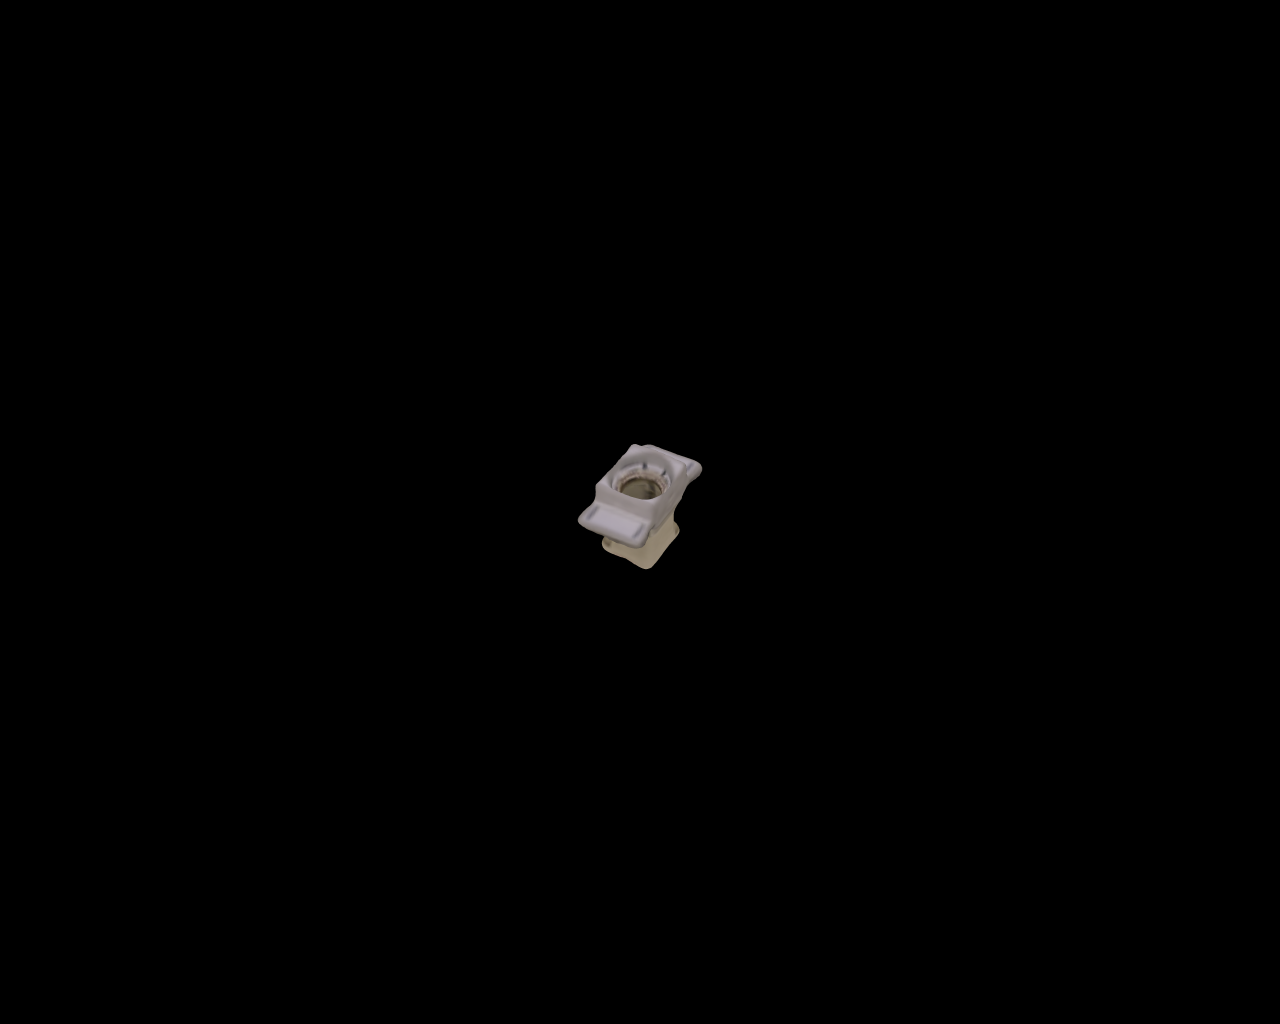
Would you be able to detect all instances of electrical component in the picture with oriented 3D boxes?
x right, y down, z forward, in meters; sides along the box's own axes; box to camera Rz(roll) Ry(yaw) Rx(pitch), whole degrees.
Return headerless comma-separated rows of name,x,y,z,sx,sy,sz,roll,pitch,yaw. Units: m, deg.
electrical component,0.001,-0.003,0.650,0.042,0.063,0.081,24,50,22
